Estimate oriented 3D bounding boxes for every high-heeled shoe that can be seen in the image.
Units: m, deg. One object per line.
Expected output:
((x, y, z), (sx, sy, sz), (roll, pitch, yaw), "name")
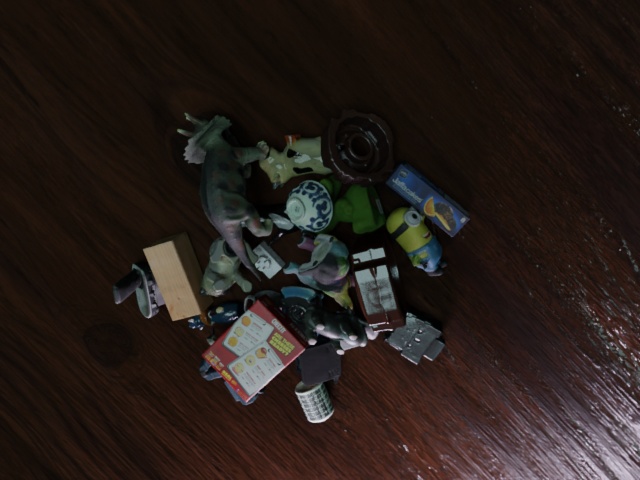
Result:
((-0.159, -0.089, 1.321), (0.249, 0.086, 0.145), (37, 108, -5), "high-heeled shoe")

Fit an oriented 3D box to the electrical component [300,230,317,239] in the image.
((-0.003, -0.004, 1.317), (0.094, 0.063, 0.021), (21, 105, -12), "electrical component")

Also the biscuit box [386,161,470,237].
((0.247, -0.096, 1.235), (0.203, 0.059, 0.063), (39, 111, 0), "biscuit box")

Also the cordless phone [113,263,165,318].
((-0.480, 0.148, 1.408), (0.089, 0.184, 0.146), (-1, 106, 8), "cordless phone")

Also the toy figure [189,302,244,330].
((-0.282, 0.205, 1.446), (0.155, 0.058, 0.064), (-13, 116, 15), "toy figure")

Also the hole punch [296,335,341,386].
((-0.008, 0.307, 1.410), (0.116, 0.092, 0.142), (-8, 103, -20), "hole punch")

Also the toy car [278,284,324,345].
((-0.036, 0.176, 1.358), (0.109, 0.103, 0.161), (2, 110, 21), "toy car")

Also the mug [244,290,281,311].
((-0.150, 0.194, 1.404), (0.110, 0.081, 0.107), (14, 117, 8), "mug")

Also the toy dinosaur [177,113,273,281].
((-0.210, -0.111, 1.195), (0.131, 0.192, 0.404), (-21, 73, 46), "toy dinosaur")

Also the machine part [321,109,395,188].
((0.083, -0.201, 1.190), (0.179, 0.179, 0.056), (50, 152, -5), "machine part")

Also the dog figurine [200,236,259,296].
((-0.251, 0.059, 1.359), (0.121, 0.191, 0.172), (16, 80, -28), "dog figurine")

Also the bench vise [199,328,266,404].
((-0.188, 0.316, 1.428), (0.241, 0.129, 0.223), (-27, 94, 7), "bench vise")

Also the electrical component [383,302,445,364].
((0.242, 0.238, 1.339), (0.134, 0.058, 0.114), (31, 112, 3), "electrical component")

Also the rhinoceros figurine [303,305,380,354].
((0.051, 0.207, 1.274), (0.190, 0.112, 0.073), (15, 122, -15), "rhinoceros figurine")

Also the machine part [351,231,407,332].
((0.137, 0.094, 1.241), (0.087, 0.201, 0.201), (-12, 104, 13), "machine part")

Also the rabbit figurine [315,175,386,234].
((0.046, -0.073, 1.258), (0.170, 0.121, 0.159), (-19, 96, 22), "rabbit figurine")

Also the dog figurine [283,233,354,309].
((0.038, 0.082, 1.269), (0.219, 0.108, 0.192), (38, 155, -33), "dog figurine")

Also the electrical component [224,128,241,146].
((-0.233, -0.219, 1.318), (0.078, 0.045, 0.102), (-35, 100, -9), "electrical component")

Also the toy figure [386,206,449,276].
((0.227, 0.004, 1.260), (0.089, 0.082, 0.180), (-29, 101, 16), "toy figure")

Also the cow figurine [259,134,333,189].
((-0.050, -0.186, 1.267), (0.195, 0.085, 0.127), (0, 100, 12), "cow figurine")
